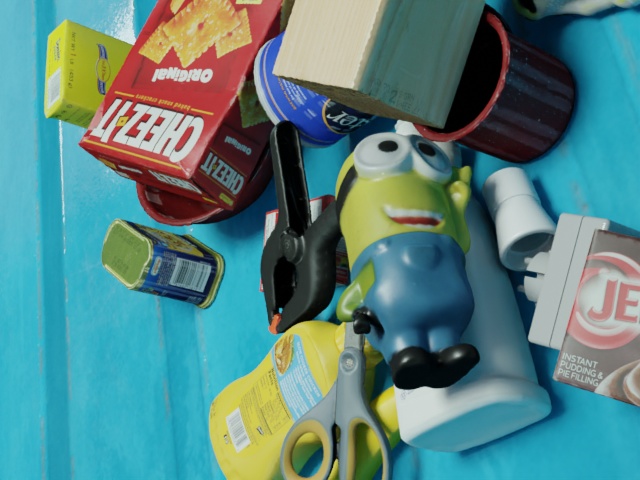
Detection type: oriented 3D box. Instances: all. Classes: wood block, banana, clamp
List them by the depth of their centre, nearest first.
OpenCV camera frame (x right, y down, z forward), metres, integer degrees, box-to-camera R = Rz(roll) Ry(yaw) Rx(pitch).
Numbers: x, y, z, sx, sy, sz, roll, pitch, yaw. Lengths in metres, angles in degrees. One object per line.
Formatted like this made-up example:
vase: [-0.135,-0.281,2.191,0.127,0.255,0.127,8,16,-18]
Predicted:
wood block: [0.057,-0.189,0.706,0.091,0.090,0.206,20,92,50]
banana: [0.028,0.186,0.791,0.070,0.037,0.198,20,95,33]
clamp: [-0.005,0.001,0.836,0.120,0.039,0.171,30,120,52]

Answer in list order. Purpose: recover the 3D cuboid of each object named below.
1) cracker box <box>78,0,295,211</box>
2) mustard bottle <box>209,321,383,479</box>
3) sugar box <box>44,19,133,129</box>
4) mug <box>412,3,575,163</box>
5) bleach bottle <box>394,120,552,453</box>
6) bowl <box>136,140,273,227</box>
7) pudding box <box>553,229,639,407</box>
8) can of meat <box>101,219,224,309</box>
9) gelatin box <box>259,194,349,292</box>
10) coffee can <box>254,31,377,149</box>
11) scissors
cracker box: [-0.104,-0.149,0.963,0.164,0.072,0.213,17,76,41]
mustard bottle: [-0.011,0.120,0.842,0.192,0.058,0.096,-46,50,32]
sugar box: [-0.184,-0.144,1.061,0.048,0.175,0.093,-28,57,46]
mug: [0.120,-0.112,0.743,0.093,0.081,0.117,-30,55,42]
bleach bottle: [0.088,0.015,0.754,0.103,0.068,0.251,-33,50,38]
bowl: [-0.094,-0.074,1.000,0.162,0.055,0.162,-17,55,27]
pudding box: [0.196,0.051,0.590,0.114,0.039,0.090,15,90,25]
can of meat: [-0.156,0.021,1.040,0.102,0.083,0.057,29,100,52]
gelatin box: [-0.012,0.006,0.909,0.089,0.030,0.073,-14,68,48]
coffee can: [0.029,-0.147,0.853,0.141,0.102,0.103,-27,57,44]
scissors: [0.007,0.100,0.779,0.096,0.016,0.202,-13,78,25]
